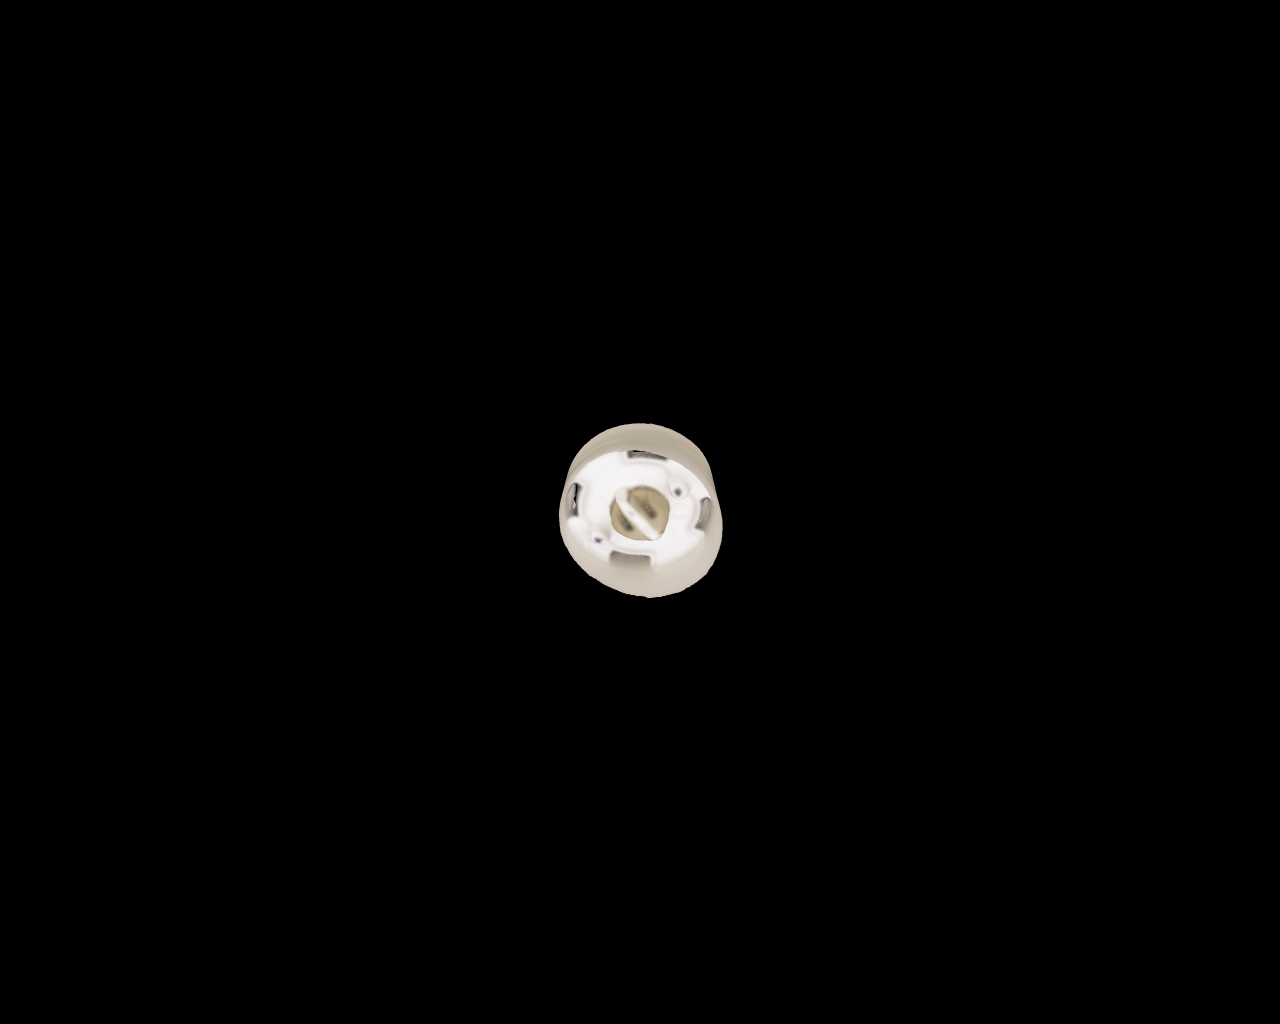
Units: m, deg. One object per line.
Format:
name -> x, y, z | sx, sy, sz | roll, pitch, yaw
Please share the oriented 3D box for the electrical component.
electrical component -> 0.001, -0.003, 0.650 | 0.099, 0.099, 0.064 | 0, 38, 0
